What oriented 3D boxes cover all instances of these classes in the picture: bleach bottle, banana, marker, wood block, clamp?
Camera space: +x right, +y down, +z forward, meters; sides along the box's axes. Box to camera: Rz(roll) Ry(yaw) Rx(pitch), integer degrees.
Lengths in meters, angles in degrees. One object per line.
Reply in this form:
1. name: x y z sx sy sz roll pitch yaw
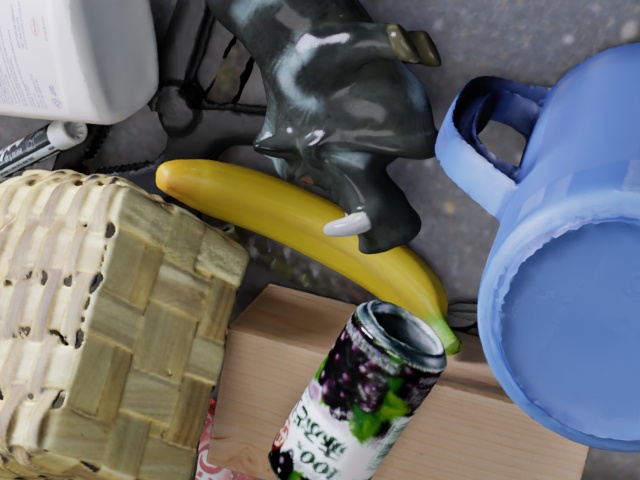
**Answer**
1. bleach bottle: -0.217 -0.127 0.628 0.251 0.068 0.102 9 122 27
2. banana: 0.000 -0.002 0.619 0.197 0.069 0.037 29 103 -6
3. marker: -0.187 -0.052 0.663 0.121 0.020 0.020 -18 101 41
4. wood block: 0.049 0.103 0.631 0.206 0.090 0.091 14 108 11
5. clamp: -0.083 -0.093 0.637 0.210 0.036 0.164 -23 99 19

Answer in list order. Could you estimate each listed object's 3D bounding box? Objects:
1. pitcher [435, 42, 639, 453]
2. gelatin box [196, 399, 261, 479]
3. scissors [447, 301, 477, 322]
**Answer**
1. pitcher: 0.136 -0.011 0.496 0.149 0.242 0.145 -15 103 24
2. gelatin box: -0.071 0.162 0.698 0.073 0.030 0.089 38 96 3
3. scissors: 0.183 0.038 0.617 0.202 0.016 0.096 22 111 6
